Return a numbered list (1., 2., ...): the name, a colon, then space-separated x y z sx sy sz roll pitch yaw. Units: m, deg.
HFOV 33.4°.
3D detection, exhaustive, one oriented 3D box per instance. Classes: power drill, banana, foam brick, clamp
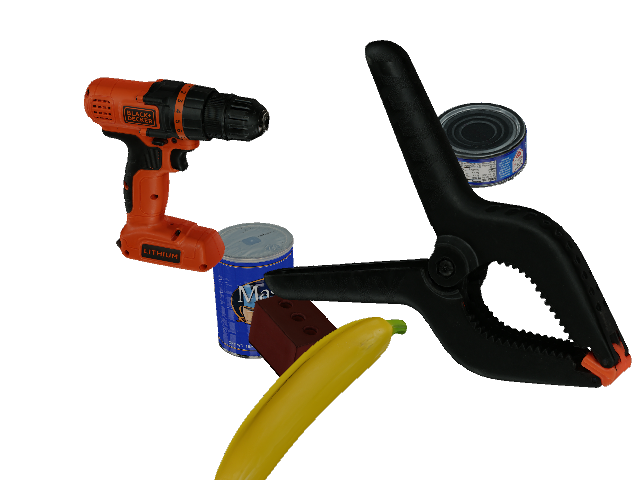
1. power drill: -0.135 -0.065 1.038 0.185 0.188 0.057 10 30 18
2. banana: -0.012 0.118 0.750 0.037 0.197 0.069 40 -11 39
3. foam brick: -0.024 0.091 0.995 0.052 0.051 0.078 -13 39 -32
4. clamp: 0.073 0.001 0.565 0.210 0.165 0.036 29 26 25

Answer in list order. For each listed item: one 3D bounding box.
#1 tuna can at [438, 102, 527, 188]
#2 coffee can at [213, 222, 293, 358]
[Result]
1. tuna can: 0.140 -0.086 0.945 0.086 0.034 0.086 -5 41 4
2. coffee can: -0.082 0.062 1.336 0.103 0.140 0.103 -2 25 1
